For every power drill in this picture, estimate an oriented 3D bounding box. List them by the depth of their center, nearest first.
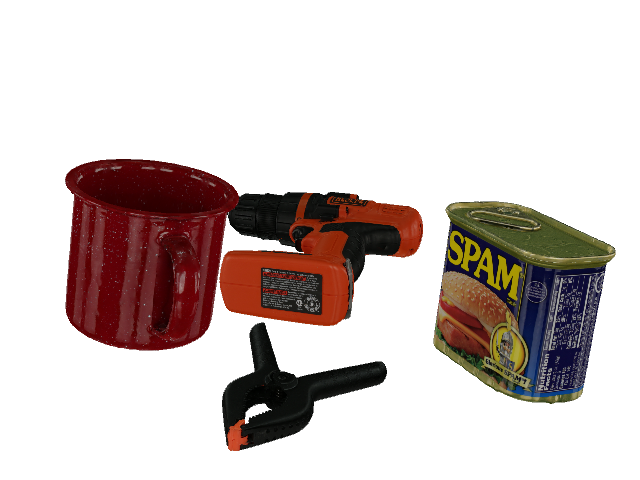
[{"bbox_3d":[-0.018,0.005,0.915,0.185,0.057,0.187,5,22,17],"label":"power drill"}]

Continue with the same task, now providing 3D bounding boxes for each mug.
[{"bbox_3d":[-0.090,0.012,0.576,0.093,0.081,0.117,-2,23,-29],"label":"mug"}]

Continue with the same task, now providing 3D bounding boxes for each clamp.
[{"bbox_3d":[-0.030,0.156,1.111,0.165,0.036,0.209,12,26,15],"label":"clamp"}]

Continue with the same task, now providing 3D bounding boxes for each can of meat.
[{"bbox_3d":[0.107,0.032,0.589,0.057,0.084,0.102,-3,19,-26],"label":"can of meat"}]
